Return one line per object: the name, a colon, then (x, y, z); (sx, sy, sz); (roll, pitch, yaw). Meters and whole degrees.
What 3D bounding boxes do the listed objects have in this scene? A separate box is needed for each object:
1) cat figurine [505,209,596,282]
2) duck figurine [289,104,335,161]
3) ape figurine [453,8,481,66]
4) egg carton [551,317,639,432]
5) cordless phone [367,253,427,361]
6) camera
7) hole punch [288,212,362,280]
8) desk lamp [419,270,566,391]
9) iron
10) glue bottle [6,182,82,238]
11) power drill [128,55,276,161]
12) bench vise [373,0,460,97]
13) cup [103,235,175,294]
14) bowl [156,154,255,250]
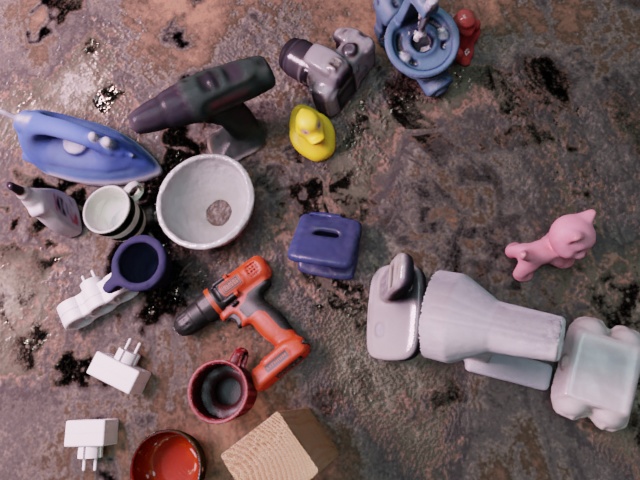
cat figurine: (0.347, 0.006, 0.845); (0.127, 0.118, 0.067); (-21, 73, 3)
duck figurine: (-0.018, -0.193, 0.971); (0.077, 0.086, 0.104); (-28, 73, 1)
ape figurine: (0.242, -0.354, 0.972); (0.078, 0.092, 0.076); (-36, 73, -2)
egg carton: (0.393, 0.188, 0.814); (0.107, 0.069, 0.150); (16, 78, 12)
cordless phone: (0.109, 0.096, 0.822); (0.094, 0.185, 0.147); (1, 75, 9)
camera: (0.005, -0.313, 0.992); (0.136, 0.101, 0.143); (34, 82, 16)
hole punch: (0.008, 0.003, 0.911); (0.108, 0.091, 0.101); (8, 76, 11)
desk lamp: (0.237, 0.125, 0.780); (0.203, 0.214, 0.118); (12, 77, 12)
iron: (-0.415, -0.171, 0.996); (0.257, 0.141, 0.119); (13, 77, 12)
glue bottle: (-0.463, -0.061, 0.957); (0.037, 0.173, 0.078); (-24, 73, 2)
power drill: (-0.170, -0.200, 0.932); (0.229, 0.208, 0.075); (-31, 72, 0)
bench vise: (0.136, -0.350, 0.920); (0.207, 0.220, 0.121); (41, 84, 16)
cup: (-0.289, 0.055, 0.940); (0.118, 0.095, 0.091); (-38, 73, -3)
bowl: (-0.183, -0.056, 0.965); (0.167, 0.075, 0.167); (-2, 75, 8)
